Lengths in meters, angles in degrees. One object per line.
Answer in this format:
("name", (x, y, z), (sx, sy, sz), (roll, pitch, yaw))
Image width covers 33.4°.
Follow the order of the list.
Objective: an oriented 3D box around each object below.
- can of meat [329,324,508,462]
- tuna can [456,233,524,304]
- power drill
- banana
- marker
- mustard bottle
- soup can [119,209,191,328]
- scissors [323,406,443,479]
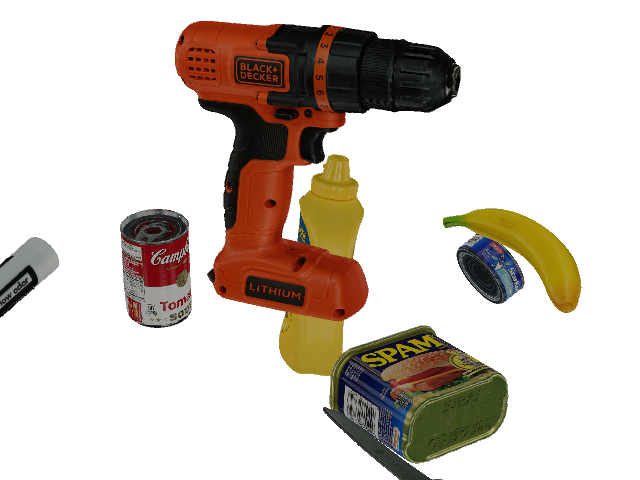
("can of meat", (0.072, 0.110, 0.766), (0.101, 0.057, 0.084), (-14, 27, -34))
("tuna can", (0.203, 0.034, 1.285), (0.033, 0.086, 0.086), (-36, 10, -15))
("power drill", (-0.004, -0.046, 0.687), (0.185, 0.188, 0.057), (10, 23, 22))
("banana", (0.206, 0.012, 1.067), (0.069, 0.037, 0.198), (-34, 37, -13))
("marker", (-0.161, 0.040, 0.467), (0.020, 0.020, 0.121), (0, 35, 39))
("mustard bottle", (0.003, 0.017, 0.953), (0.058, 0.192, 0.096), (7, 20, -6))
("soup can", (-0.166, 0.029, 1.080), (0.068, 0.102, 0.068), (1, 30, -1))
("scissors", (0.082, 0.134, 0.542), (0.096, 0.016, 0.202), (-3, 25, -23))
